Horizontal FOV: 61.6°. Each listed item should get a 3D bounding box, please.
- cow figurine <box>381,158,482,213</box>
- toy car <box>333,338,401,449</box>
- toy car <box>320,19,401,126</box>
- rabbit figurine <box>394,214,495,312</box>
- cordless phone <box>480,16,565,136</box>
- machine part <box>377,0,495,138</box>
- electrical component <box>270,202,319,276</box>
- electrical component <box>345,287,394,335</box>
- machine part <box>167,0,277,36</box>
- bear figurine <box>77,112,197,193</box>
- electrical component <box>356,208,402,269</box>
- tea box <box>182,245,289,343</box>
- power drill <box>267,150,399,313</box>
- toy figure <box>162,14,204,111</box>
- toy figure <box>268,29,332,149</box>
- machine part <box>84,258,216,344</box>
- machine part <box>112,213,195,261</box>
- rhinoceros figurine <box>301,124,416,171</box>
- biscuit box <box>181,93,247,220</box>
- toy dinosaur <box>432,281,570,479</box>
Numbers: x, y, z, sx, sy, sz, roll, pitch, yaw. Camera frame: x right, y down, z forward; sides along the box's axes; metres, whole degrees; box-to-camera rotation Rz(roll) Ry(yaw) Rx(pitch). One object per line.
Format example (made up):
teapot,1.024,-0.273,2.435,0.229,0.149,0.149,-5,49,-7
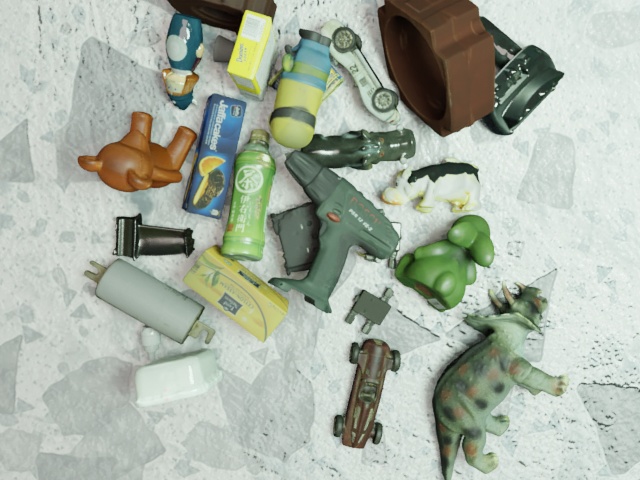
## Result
cow figurine,0.190,-0.096,0.919,0.167,0.068,0.098,4,88,-5
toy car,0.082,0.274,0.950,0.089,0.053,0.202,13,92,-6
toy car,0.071,-0.276,0.898,0.056,0.073,0.201,-32,94,18
rabbit figurine,0.223,0.018,0.900,0.121,0.159,0.170,36,77,6
cordless phone,0.301,-0.285,0.915,0.184,0.088,0.146,44,92,7
machine part,0.179,-0.278,0.825,0.087,0.201,0.201,-28,139,-7
electrical component,-0.008,-0.009,0.925,0.134,0.058,0.114,-16,96,0
electrical component,0.089,0.118,0.954,0.063,0.021,0.094,33,93,-3
machine part,-0.154,-0.372,0.842,0.179,0.179,0.056,15,96,-3
bear figurine,-0.281,-0.139,0.839,0.120,0.196,0.132,19,92,0
electrical component,0.104,-0.004,0.934,0.078,0.045,0.102,9,94,-1
tea box,-0.138,0.087,0.908,0.169,0.098,0.068,39,93,-6
power drill,-0.002,-0.003,0.857,0.232,0.086,0.207,32,78,-13
toy figure,-0.228,-0.287,0.881,0.064,0.058,0.154,34,122,36
toy figure,-0.031,-0.233,0.837,0.082,0.089,0.180,18,100,-1
machine part,-0.288,0.104,0.914,0.243,0.079,0.079,30,93,-3
machine part,-0.286,-0.002,0.927,0.139,0.039,0.084,7,88,-1
rhinoceros figurine,0.062,-0.153,0.891,0.190,0.112,0.073,-4,92,7
biscuit box,-0.178,-0.139,0.901,0.063,0.059,0.202,12,94,-22
toy dinosaur,0.273,0.255,0.927,0.192,0.131,0.404,38,96,8
